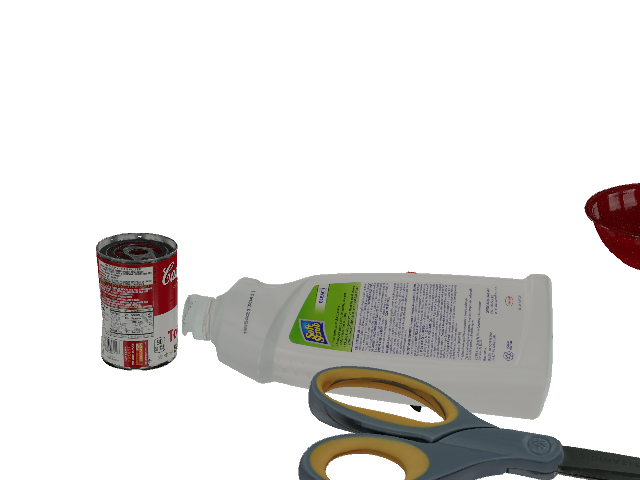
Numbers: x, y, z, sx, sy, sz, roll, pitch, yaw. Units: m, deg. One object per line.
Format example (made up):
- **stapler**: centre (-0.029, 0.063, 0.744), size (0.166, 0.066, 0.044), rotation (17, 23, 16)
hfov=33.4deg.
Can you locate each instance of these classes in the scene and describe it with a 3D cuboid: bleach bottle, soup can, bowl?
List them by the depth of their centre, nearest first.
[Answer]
- **bleach bottle**: centre (0.031, 0.061, 0.745), size (0.251, 0.102, 0.068), rotation (7, -41, 4)
- **soup can**: centre (-0.156, 0.052, 0.914), size (0.068, 0.102, 0.068), rotation (2, 19, -1)
- **bowl**: centre (0.355, -0.009, 1.104), size (0.162, 0.055, 0.162), rotation (-3, 23, 1)

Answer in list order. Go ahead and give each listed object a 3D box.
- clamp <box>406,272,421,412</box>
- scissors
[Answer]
- **clamp**: centre (0.132, 0.100, 1.094), size (0.120, 0.171, 0.039), rotation (1, -44, -14)
- **scissors**: centre (0.079, 0.100, 0.449), size (0.202, 0.016, 0.096), rotation (16, 34, 23)
